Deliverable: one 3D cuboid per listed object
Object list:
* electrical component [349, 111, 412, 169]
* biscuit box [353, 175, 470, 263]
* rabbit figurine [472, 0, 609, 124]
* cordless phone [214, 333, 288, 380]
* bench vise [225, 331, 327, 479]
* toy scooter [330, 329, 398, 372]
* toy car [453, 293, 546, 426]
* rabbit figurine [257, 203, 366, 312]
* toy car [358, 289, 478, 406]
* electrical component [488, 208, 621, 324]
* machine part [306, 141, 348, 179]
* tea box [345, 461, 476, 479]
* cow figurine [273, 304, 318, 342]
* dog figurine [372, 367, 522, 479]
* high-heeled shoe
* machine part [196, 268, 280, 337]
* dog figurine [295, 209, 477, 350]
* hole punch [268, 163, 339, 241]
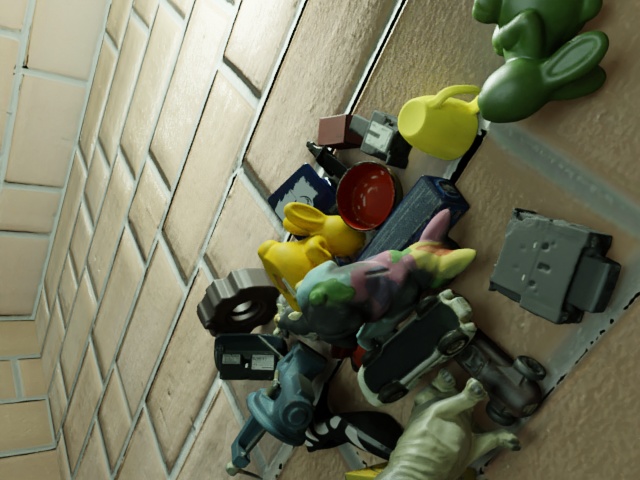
[{"bbox_3d":[0.101,-0.171,0.885,0.119,0.048,0.074,36,114,48],"label":"electrical component"},{"bbox_3d":[0.134,-0.005,0.816,0.202,0.059,0.063,-54,46,34],"label":"biscuit box"},{"bbox_3d":[0.257,-0.213,0.641,0.159,0.121,0.170,17,84,30],"label":"rabbit figurine"},{"bbox_3d":[-0.136,0.238,1.113,0.184,0.147,0.088,83,-173,-80],"label":"cordless phone"},{"bbox_3d":[-0.084,0.292,0.925,0.240,0.128,0.224,-53,23,3],"label":"bench vise"},{"bbox_3d":[0.070,0.171,0.866,0.135,0.075,0.184,-60,42,26],"label":"toy scooter"},{"bbox_3d":[0.206,0.151,0.716,0.202,0.053,0.089,47,125,42],"label":"toy car"},{"bbox_3d":[-0.008,0.016,0.897,0.162,0.173,0.121,53,165,13],"label":"rabbit figurine"},{"bbox_3d":[0.127,0.148,0.723,0.201,0.056,0.074,-48,50,24],"label":"toy car"},{"bbox_3d":[0.277,0.033,0.632,0.134,0.058,0.114,27,109,50],"label":"electrical component"},{"bbox_3d":[0.033,-0.125,0.955,0.039,0.084,0.139,-45,55,-2],"label":"machine part"},{"bbox_3d":[0.126,0.357,0.755,0.170,0.098,0.068,-23,69,47],"label":"tea box"},{"bbox_3d":[-0.037,0.148,0.982,0.167,0.098,0.068,-16,67,46],"label":"cow figurine"},{"bbox_3d":[0.123,0.264,0.672,0.121,0.190,0.172,54,165,11],"label":"dog figurine"},{"bbox_3d":[0.048,0.338,0.875,0.249,0.086,0.145,27,111,54],"label":"high-heeled shoe"},{"bbox_3d":[-0.158,0.130,1.089,0.179,0.179,0.056,-57,49,31],"label":"machine part"},{"bbox_3d":[0.098,0.048,0.730,0.219,0.191,0.108,-42,53,23],"label":"dog figurine"},{"bbox_3d":[-0.019,-0.062,0.972,0.142,0.092,0.116,-41,53,13],"label":"hole punch"}]
